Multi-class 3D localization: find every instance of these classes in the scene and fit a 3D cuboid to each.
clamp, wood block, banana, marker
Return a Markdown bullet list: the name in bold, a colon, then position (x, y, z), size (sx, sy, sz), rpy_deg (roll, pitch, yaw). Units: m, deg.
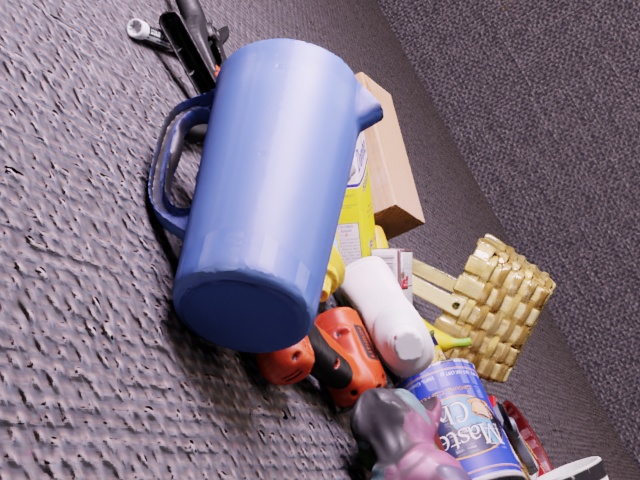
- **clamp**: position (-0.104, -0.135, 1.119), size (0.209, 0.036, 0.164), rpy_deg (40, 32, -56)
- **clamp**: position (-0.140, -0.242, 1.228), size (0.120, 0.039, 0.171), rpy_deg (48, 18, -34)
- **wood block**: position (0.062, -0.108, 1.447), size (0.090, 0.090, 0.206), rpy_deg (25, 46, -54)
- **banana**: position (0.105, 0.075, 1.353), size (0.198, 0.069, 0.037), rpy_deg (52, -11, 10)
- **marker**: position (-0.166, -0.210, 1.114), size (0.020, 0.020, 0.121), rpy_deg (61, 15, 8)

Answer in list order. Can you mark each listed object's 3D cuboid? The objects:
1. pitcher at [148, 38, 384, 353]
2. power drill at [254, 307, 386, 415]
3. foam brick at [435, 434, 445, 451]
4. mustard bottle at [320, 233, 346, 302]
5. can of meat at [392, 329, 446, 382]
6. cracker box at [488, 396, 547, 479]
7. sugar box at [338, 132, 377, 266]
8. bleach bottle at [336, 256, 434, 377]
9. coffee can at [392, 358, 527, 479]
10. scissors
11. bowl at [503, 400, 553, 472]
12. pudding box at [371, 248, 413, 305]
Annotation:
- **pitcher**: position (-0.052, -0.035, 0.857), size (0.144, 0.149, 0.242), rpy_deg (32, 47, -24)
- **power drill**: position (-0.021, 0.069, 0.967), size (0.187, 0.057, 0.184), rpy_deg (37, 25, -51)
- **foam brick**: position (0.094, 0.218, 1.050), size (0.051, 0.053, 0.078), rpy_deg (39, 26, -53)
- **mustard bottle**: position (-0.008, 0.002, 1.132), size (0.191, 0.058, 0.096), rpy_deg (-99, 168, -55)
- **can of meat**: position (0.122, 0.158, 1.261), size (0.084, 0.057, 0.102), rpy_deg (63, 15, 7)
- **cracker box**: position (0.223, 0.304, 1.275), size (0.164, 0.072, 0.213), rpy_deg (56, 16, -7)
- **sugar box**: position (0.037, -0.046, 1.270), size (0.093, 0.048, 0.176), rpy_deg (-51, 137, -74)
- **bleach bottle**: position (0.069, 0.080, 1.095), size (0.102, 0.068, 0.251), rpy_deg (61, -1, -6)
- **coffee can**: position (0.142, 0.211, 1.123), size (0.102, 0.103, 0.140), rpy_deg (39, 24, -53)
- **scissors**: position (0.204, 0.197, 1.188), size (0.201, 0.016, 0.096), rpy_deg (58, 1, -45)
- **bowl**: position (0.271, 0.304, 1.463), size (0.162, 0.055, 0.162), rpy_deg (53, 16, -22)
- **pudding box**: position (0.087, 0.066, 1.273), size (0.090, 0.039, 0.113), rpy_deg (3, 87, -76)
